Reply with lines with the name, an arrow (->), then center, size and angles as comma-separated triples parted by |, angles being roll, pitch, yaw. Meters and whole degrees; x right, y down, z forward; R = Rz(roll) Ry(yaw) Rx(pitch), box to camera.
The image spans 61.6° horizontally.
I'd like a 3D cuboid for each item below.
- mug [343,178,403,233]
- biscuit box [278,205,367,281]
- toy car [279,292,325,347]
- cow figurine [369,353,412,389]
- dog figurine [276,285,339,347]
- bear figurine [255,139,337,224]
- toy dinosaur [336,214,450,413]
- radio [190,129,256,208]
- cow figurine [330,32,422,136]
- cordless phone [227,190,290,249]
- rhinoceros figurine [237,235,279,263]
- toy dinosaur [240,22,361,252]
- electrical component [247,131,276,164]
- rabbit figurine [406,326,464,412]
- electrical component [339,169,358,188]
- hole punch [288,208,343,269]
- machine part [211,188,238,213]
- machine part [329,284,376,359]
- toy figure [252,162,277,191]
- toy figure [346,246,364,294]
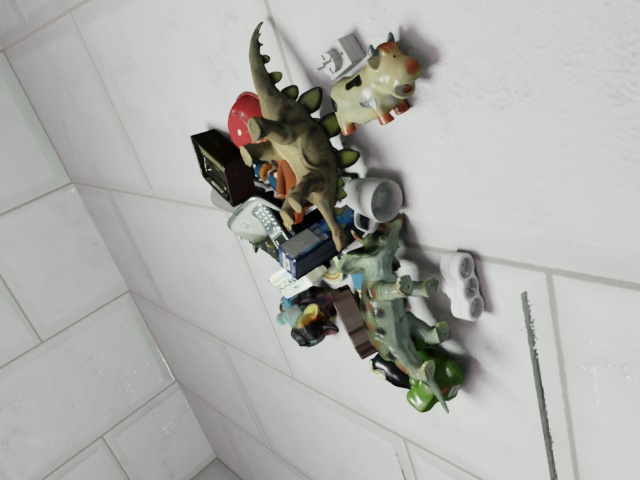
mug -> 0.094, -0.073, 1.041 | 0.107, 0.081, 0.109 | 26, 110, 52
biscuit box -> 0.009, -0.001, 1.111 | 0.059, 0.203, 0.062 | 38, 146, 32
toy car -> -0.031, 0.200, 1.462 | 0.103, 0.109, 0.162 | -44, 69, 36
cow figurine -> 0.199, 0.313, 1.247 | 0.168, 0.098, 0.068 | 35, 137, 30
dog figurine -> -0.007, 0.181, 1.296 | 0.108, 0.191, 0.219 | 51, 156, -5
bear figurine -> -0.056, -0.153, 1.148 | 0.196, 0.120, 0.131 | 61, 176, 20
toy dinosaur -> 0.141, 0.152, 1.062 | 0.192, 0.131, 0.404 | 5, 111, 50
radio -> -0.246, -0.184, 1.365 | 0.230, 0.073, 0.130 | 43, 149, 47
cow figurine -> 0.090, -0.255, 0.888 | 0.195, 0.085, 0.127 | -3, 122, 55
cordless phone -> -0.123, -0.013, 1.271 | 0.146, 0.089, 0.184 | -39, 78, 38
rhinoceros figurine -> -0.153, -0.009, 1.455 | 0.191, 0.073, 0.112 | 30, 151, 32
toy dinosaur -> -0.049, -0.196, 1.011 | 0.105, 0.198, 0.471 | -27, 90, 57
electrical component -> -0.113, -0.222, 1.189 | 0.045, 0.078, 0.102 | 19, 134, 50
rabbit figurine -> 0.217, 0.258, 1.160 | 0.170, 0.121, 0.158 | 49, 147, 39
electrical component -> 0.058, -0.116, 1.112 | 0.063, 0.021, 0.093 | 8, 124, 50
hole punch -> -0.003, -0.004, 1.217 | 0.142, 0.116, 0.092 | 52, 156, 6
machine part -> -0.216, -0.104, 1.438 | 0.244, 0.079, 0.079 | 21, 134, 41
machine part -> 0.082, 0.189, 1.257 | 0.179, 0.056, 0.179 | 63, -179, -3
toy figure -> -0.106, -0.146, 1.272 | 0.155, 0.058, 0.064 | 36, 134, 37
toy figure -> 0.119, 0.099, 1.172 | 0.082, 0.089, 0.180 | -73, -34, -78
